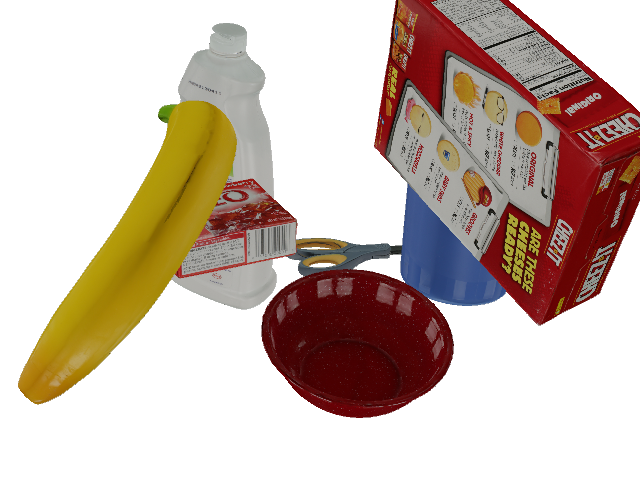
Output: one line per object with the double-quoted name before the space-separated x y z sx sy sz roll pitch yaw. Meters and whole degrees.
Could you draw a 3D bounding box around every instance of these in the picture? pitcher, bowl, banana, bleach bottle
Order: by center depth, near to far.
"banana" -0.081 -0.008 0.515 0.037 0.197 0.070 38 -43 -20
"bowl" 0.029 0.097 0.906 0.162 0.055 0.162 4 40 -3
"bleach bottle" -0.081 -0.066 0.948 0.103 0.251 0.068 20 33 20
"pitcher" 0.143 -0.061 0.986 0.145 0.243 0.148 24 30 33

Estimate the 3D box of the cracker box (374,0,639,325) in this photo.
"cracker box" 0.132 -0.072 0.771 0.072 0.164 0.214 -24 55 -24

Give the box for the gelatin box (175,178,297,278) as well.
"gelatin box" -0.070 -0.010 0.722 0.089 0.030 0.073 -11 30 -25

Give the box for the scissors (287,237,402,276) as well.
"scissors" 0.059 0.019 1.178 0.202 0.016 0.096 2 24 5
